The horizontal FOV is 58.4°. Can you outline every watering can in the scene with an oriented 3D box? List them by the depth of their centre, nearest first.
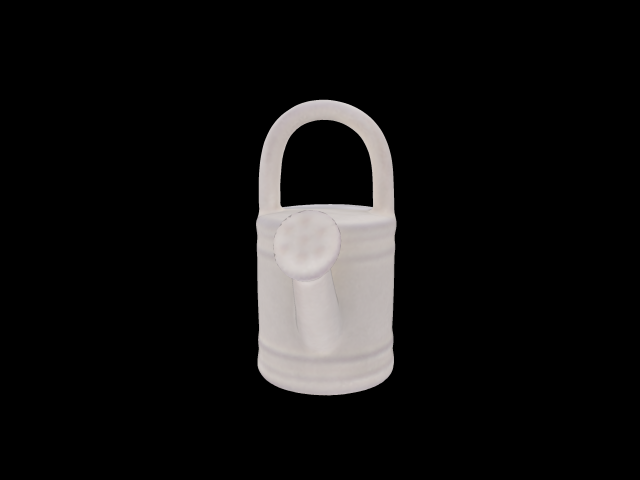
[{"bbox_3d":[0.006,0.001,0.400,0.101,0.194,0.172,-3,12,-14],"label":"watering can"}]
